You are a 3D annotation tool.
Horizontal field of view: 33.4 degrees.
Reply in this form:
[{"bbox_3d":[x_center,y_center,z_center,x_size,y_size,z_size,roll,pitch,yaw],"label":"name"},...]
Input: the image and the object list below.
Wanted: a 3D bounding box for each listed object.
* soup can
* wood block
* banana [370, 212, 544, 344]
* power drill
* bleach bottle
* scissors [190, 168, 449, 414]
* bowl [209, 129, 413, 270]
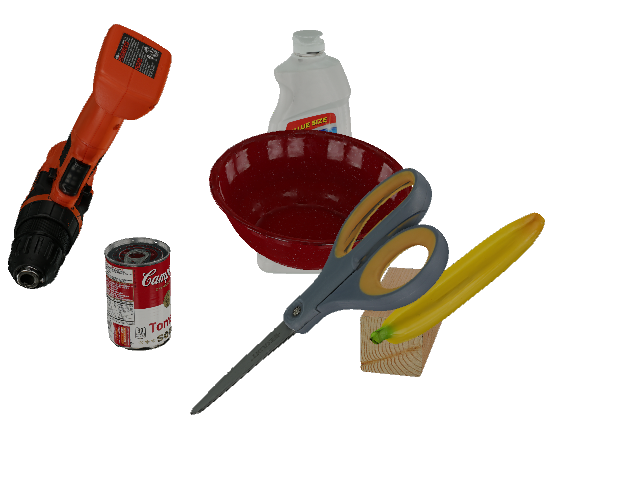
[{"bbox_3d":[-0.192,0.057,1.126,0.068,0.102,0.068,2,23,-1],"label":"soup can"},{"bbox_3d":[0.126,0.118,1.605,0.091,0.090,0.206,4,20,14],"label":"wood block"},{"bbox_3d":[0.131,0.043,1.015,0.198,0.037,0.069,-38,0,-3],"label":"banana"},{"bbox_3d":[-0.193,-0.070,0.870,0.057,0.188,0.184,27,32,-20],"label":"power drill"},{"bbox_3d":[-0.019,-0.090,1.098,0.102,0.251,0.068,0,26,3],"label":"bleach bottle"},{"bbox_3d":[0.002,0.046,0.613,0.016,0.202,0.096,35,5,-35],"label":"scissors"},{"bbox_3d":[-0.009,-0.025,0.856,0.162,0.055,0.162,3,36,-2],"label":"bowl"}]
